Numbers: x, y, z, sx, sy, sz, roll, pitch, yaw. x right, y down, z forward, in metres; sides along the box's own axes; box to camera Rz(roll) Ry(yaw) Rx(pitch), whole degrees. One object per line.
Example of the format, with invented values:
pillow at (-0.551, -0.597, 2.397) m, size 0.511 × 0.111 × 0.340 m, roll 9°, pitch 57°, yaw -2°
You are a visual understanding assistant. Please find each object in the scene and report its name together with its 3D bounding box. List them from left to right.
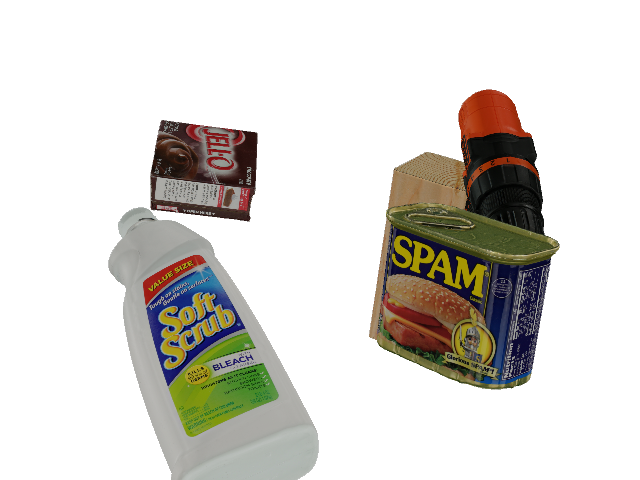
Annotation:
bleach bottle at (-0.097, 0.068, 0.751) m, size 0.102 × 0.068 × 0.251 m, roll -20°, pitch 49°, yaw -17°
pudding box at (-0.102, -0.063, 0.945) m, size 0.090 × 0.039 × 0.113 m, roll 6°, pitch 33°, yaw -6°
wood block at (0.125, 0.017, 1.202) m, size 0.090 × 0.206 × 0.090 m, roll 19°, pitch 26°, yaw 26°
can of meat at (0.082, 0.031, 0.627) m, size 0.057 × 0.084 × 0.102 m, roll -11°, pitch 24°, yaw -44°
power drill at (0.134, 0.004, 0.826) m, size 0.057 × 0.188 × 0.184 m, roll 1°, pitch 42°, yaw 0°
